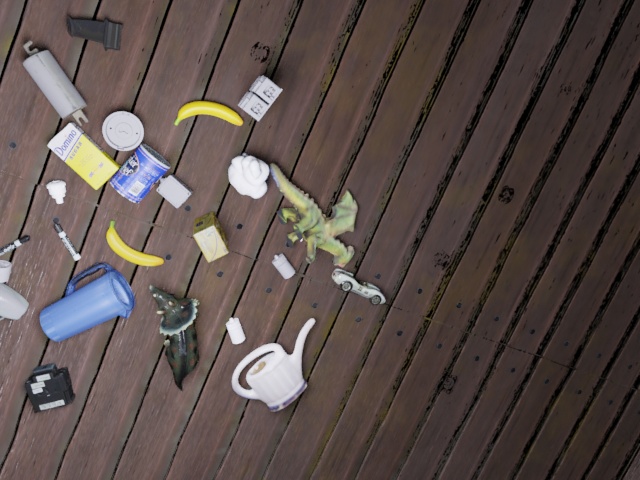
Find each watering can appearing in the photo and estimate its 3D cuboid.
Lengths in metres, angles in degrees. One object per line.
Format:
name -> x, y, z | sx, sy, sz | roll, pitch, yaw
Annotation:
watering can -> -0.117, 0.423, 1.699 | 0.348, 0.105, 0.221 | -33, 109, -2

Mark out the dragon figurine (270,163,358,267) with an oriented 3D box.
dragon figurine -> 0.005, -0.082, 1.620 | 0.245, 0.123, 0.404 | -25, 110, -23

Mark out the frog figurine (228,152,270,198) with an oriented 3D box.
frog figurine -> -0.203, -0.183, 1.500 | 0.123, 0.161, 0.135 | -25, 109, -3
